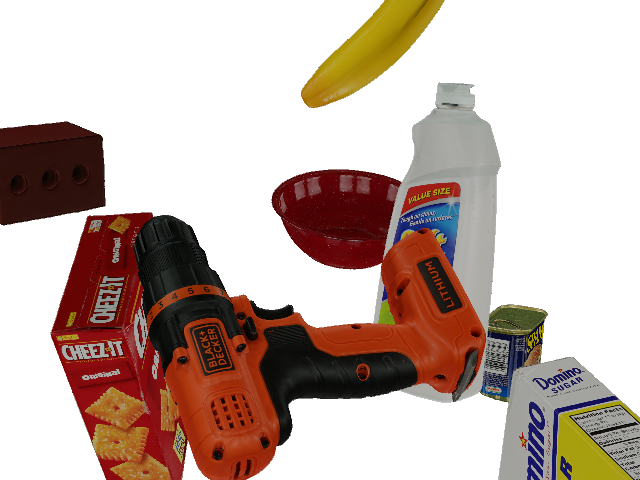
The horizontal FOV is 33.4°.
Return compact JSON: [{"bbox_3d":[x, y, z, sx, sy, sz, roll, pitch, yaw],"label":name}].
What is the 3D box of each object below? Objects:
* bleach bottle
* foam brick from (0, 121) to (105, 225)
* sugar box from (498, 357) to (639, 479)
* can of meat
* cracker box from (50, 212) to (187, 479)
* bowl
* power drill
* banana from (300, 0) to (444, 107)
[{"bbox_3d":[0.093,-0.002,0.868,0.103,0.251,0.067,13,15,42],"label":"bleach bottle"},{"bbox_3d":[-0.193,-0.047,0.721,0.078,0.053,0.051,-14,25,-36],"label":"foam brick"},{"bbox_3d":[0.149,0.141,0.515,0.048,0.093,0.176,-9,27,-22],"label":"sugar box"},{"bbox_3d":[0.214,0.125,1.193,0.058,0.084,0.101,8,13,25],"label":"can of meat"},{"bbox_3d":[-0.171,0.106,0.980,0.072,0.214,0.164,-5,37,4],"label":"cracker box"},{"bbox_3d":[0.029,-0.016,1.098,0.162,0.055,0.162,4,28,-2],"label":"bowl"},{"bbox_3d":[-0.010,0.046,0.645,0.187,0.184,0.057,-11,-37,-17],"label":"power drill"},{"bbox_3d":[0.056,-0.173,0.796,0.070,0.197,0.037,4,-33,45],"label":"banana"}]
